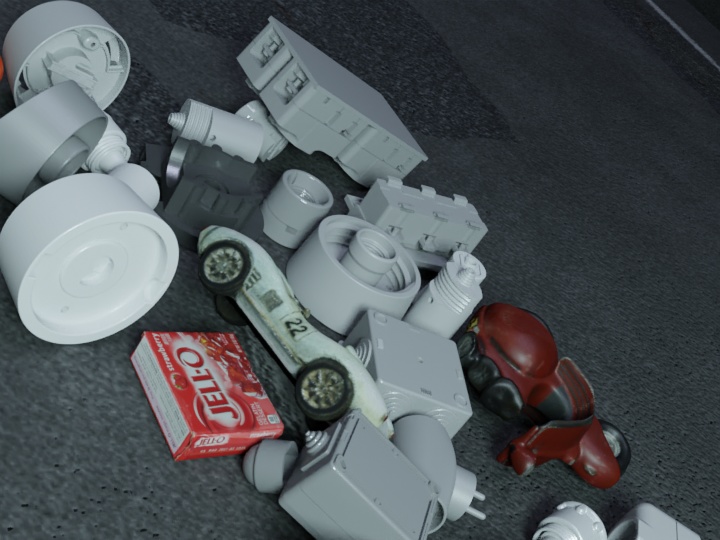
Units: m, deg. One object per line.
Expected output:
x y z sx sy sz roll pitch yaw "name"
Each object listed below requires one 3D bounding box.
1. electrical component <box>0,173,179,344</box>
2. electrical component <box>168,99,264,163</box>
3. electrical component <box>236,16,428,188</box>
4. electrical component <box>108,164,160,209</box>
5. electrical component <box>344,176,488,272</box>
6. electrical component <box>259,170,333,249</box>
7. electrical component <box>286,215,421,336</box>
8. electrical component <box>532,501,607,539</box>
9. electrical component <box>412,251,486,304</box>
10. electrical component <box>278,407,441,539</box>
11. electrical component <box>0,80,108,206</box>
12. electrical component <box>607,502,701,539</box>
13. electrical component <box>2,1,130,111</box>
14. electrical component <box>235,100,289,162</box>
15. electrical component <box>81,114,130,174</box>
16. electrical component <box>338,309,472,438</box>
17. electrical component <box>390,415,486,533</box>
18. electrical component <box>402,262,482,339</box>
-0.179 -0.012 0.692 0.108 0.108 0.060 0 39 -46 "electrical component"
-0.132 -0.122 0.954 0.081 0.043 0.043 16 35 -30 "electrical component"
-0.028 -0.154 1.046 0.186 0.060 0.105 25 27 -51 "electrical component"
-0.183 -0.043 0.790 0.043 0.043 0.081 33 30 -5 "electrical component"
0.054 -0.041 1.007 0.121 0.063 0.078 12 37 -35 "electrical component"
-0.055 -0.054 0.930 0.055 0.047 0.055 25 31 -17 "electrical component"
0.000 0.000 0.896 0.108 0.060 0.108 26 31 -17 "electrical component"
0.145 0.199 0.779 0.062 0.048 0.048 -16 57 -46 "electrical component"
0.081 0.015 0.952 0.044 0.065 0.044 25 33 -17 "electrical component"
-0.006 0.139 0.676 0.096 0.061 0.061 46 29 -10 "electrical component"
-0.230 -0.092 0.763 0.064 0.099 0.099 41 30 -2 "electrical component"
0.215 0.223 0.803 0.059 0.053 0.095 33 30 -4 "electrical component"
-0.234 -0.162 0.856 0.099 0.099 0.064 6 35 -41 "electrical component"
-0.094 -0.129 1.008 0.046 0.040 0.040 48 32 9 "electrical component"
-0.202 -0.093 0.843 0.062 0.043 0.043 48 32 19 "electrical component"
0.034 0.084 0.823 0.100 0.048 0.099 22 32 -22 "electrical component"
0.055 0.150 0.755 0.079 0.043 0.077 29 31 -13 "electrical component"
0.072 0.029 0.907 0.043 0.081 0.043 25 31 -17 "electrical component"
